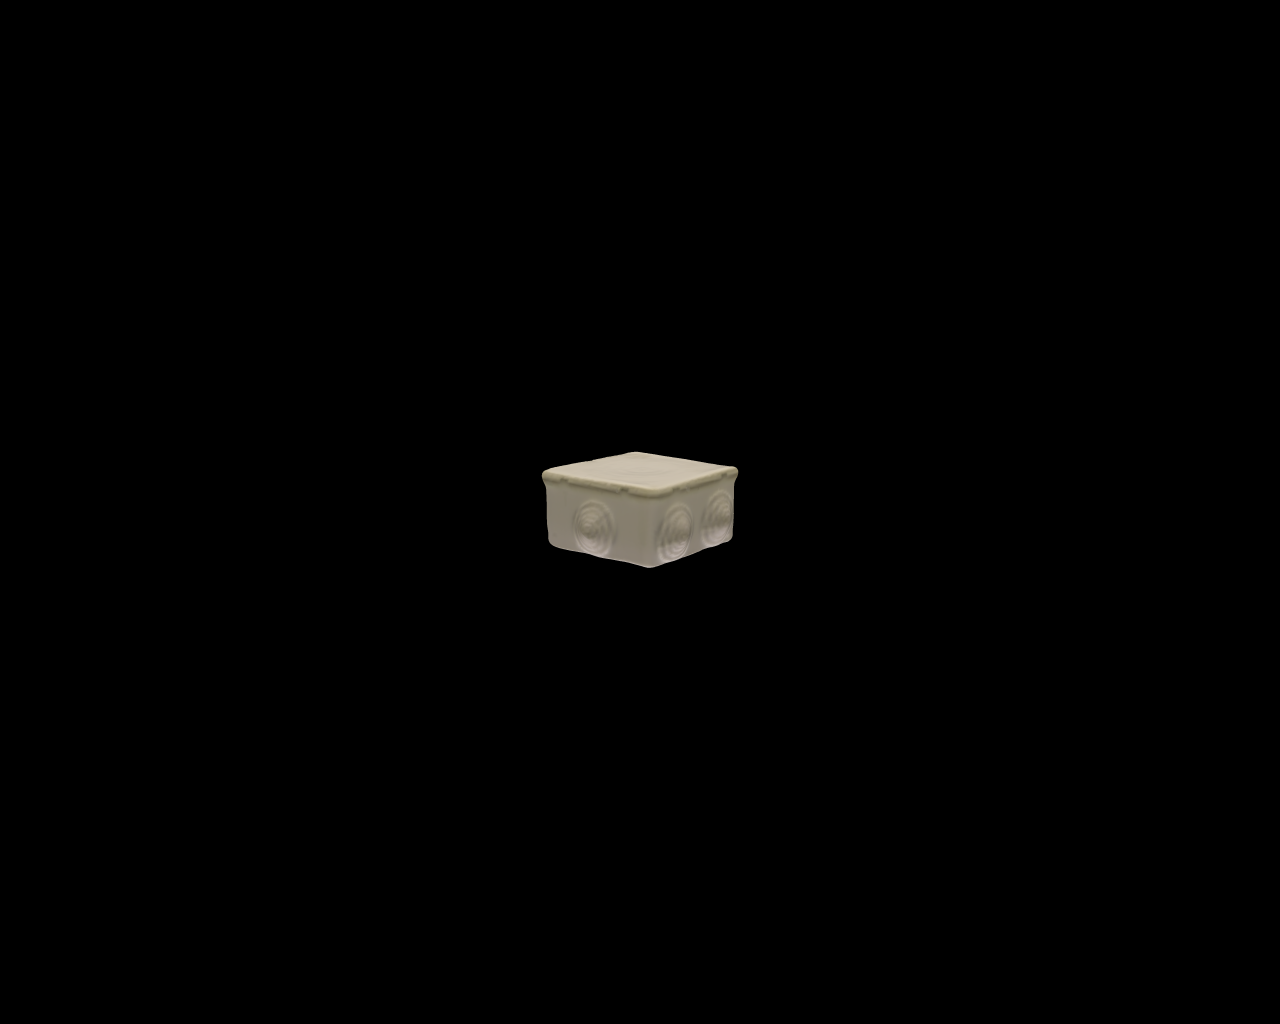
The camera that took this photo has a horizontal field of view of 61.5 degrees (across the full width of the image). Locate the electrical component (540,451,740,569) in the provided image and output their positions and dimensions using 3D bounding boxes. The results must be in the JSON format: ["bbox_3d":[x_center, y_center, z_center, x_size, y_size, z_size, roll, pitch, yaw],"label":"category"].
[{"bbox_3d":[0.001,-0.003,0.650,0.100,0.048,0.100,11,17,38],"label":"electrical component"}]
